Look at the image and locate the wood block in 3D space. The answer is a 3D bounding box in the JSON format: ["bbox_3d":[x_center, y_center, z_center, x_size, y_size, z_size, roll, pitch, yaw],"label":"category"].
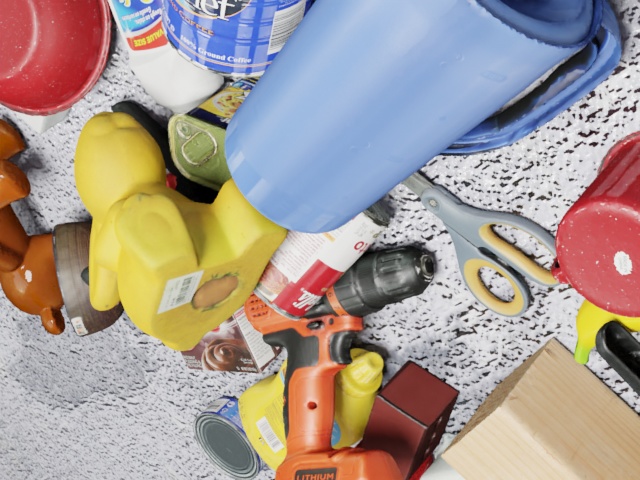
[{"bbox_3d":[0.203,0.184,0.769,0.206,0.090,0.090,43,140,8],"label":"wood block"}]

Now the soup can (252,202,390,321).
[{"bbox_3d":[-0.005,0.001,0.799,0.068,0.068,0.102,44,104,6],"label":"soup can"}]

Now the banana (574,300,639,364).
[{"bbox_3d":[0.240,0.049,0.677,0.198,0.037,0.069,-3,136,45],"label":"banana"}]

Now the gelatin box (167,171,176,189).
[{"bbox_3d":[-0.149,-0.035,0.964,0.089,0.030,0.073,9,124,38],"label":"gelatin box"}]

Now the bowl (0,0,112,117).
[{"bbox_3d":[-0.255,-0.180,0.881,0.162,0.055,0.162,6,104,22],"label":"bowl"}]

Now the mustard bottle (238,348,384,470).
[{"bbox_3d":[0.000,0.142,0.944,0.096,0.058,0.192,57,141,9],"label":"mustard bottle"}]

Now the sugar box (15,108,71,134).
[{"bbox_3d":[-0.295,-0.187,0.968,0.176,0.048,0.093,39,138,7],"label":"sugar box"}]

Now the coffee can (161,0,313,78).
[{"bbox_3d":[-0.047,-0.188,0.682,0.103,0.102,0.140,37,148,14],"label":"coffee can"}]

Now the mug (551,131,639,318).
[{"bbox_3d":[0.186,-0.003,0.646,0.093,0.081,0.117,54,140,-6],"label":"mug"}]

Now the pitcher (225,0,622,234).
[{"bbox_3d":[0.051,-0.099,0.650,0.149,0.144,0.243,54,136,6],"label":"pitcher"}]

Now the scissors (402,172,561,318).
[{"bbox_3d":[0.088,-0.011,0.780,0.202,0.016,0.096,30,136,22],"label":"scissors"}]

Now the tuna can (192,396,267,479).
[{"bbox_3d":[-0.087,0.203,1.089,0.086,0.033,0.086,24,134,27],"label":"tuna can"}]

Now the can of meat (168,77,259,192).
[{"bbox_3d":[-0.048,-0.077,0.798,0.102,0.083,0.057,22,133,28],"label":"can of meat"}]

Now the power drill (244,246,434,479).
[{"bbox_3d":[0.019,0.105,0.838,0.185,0.057,0.187,-17,70,41],"label":"power drill"}]

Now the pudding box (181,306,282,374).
[{"bbox_3d":[-0.098,0.077,0.998,0.114,0.039,0.090,-5,116,44],"label":"pudding box"}]

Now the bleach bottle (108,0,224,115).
[{"bbox_3d":[-0.116,-0.194,0.789,0.103,0.068,0.251,13,130,35],"label":"bleach bottle"}]

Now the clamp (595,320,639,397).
[{"bbox_3d":[0.242,0.115,0.698,0.120,0.039,0.171,19,142,32],"label":"clamp"}]

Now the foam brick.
[{"bbox_3d":[0.074,0.151,0.890,0.051,0.052,0.078,32,137,20],"label":"foam brick"}]

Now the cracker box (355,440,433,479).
[{"bbox_3d":[0.041,0.300,0.950,0.072,0.163,0.214,16,130,36],"label":"cracker box"}]

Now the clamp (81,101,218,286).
[{"bbox_3d":[-0.107,-0.028,0.874,0.210,0.036,0.164,10,82,29],"label":"clamp"}]
